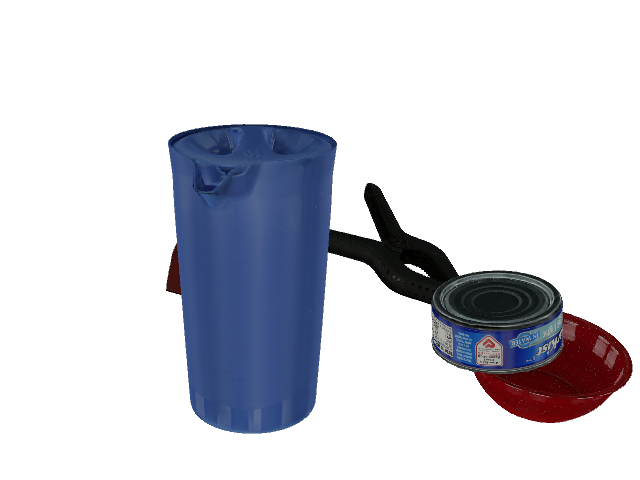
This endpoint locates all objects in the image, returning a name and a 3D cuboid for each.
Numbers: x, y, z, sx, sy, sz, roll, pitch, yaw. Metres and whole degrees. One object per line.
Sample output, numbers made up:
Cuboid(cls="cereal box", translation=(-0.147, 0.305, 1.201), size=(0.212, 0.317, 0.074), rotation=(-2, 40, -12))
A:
Cuboid(cls="clamp", translation=(0.074, 0.015, 1.246), size=(0.164, 0.036, 0.210), rotation=(-23, 52, -40))
Cuboid(cls="foam brick", translation=(-0.120, 0.031, 1.140), size=(0.078, 0.051, 0.053), rotation=(16, 31, 1))
Cuboid(cls="bowl", translation=(0.211, 0.125, 1.019), size=(0.162, 0.055, 0.162), rotation=(4, 26, -2))
Cuboid(cls="pitcher", translation=(-0.051, 0.027, 0.888), size=(0.149, 0.243, 0.145), rotation=(-7, 21, -23))
Cuboid(cls="tuna can", translation=(0.115, 0.051, 0.695), size=(0.086, 0.034, 0.086), rotation=(-4, 23, 2))
